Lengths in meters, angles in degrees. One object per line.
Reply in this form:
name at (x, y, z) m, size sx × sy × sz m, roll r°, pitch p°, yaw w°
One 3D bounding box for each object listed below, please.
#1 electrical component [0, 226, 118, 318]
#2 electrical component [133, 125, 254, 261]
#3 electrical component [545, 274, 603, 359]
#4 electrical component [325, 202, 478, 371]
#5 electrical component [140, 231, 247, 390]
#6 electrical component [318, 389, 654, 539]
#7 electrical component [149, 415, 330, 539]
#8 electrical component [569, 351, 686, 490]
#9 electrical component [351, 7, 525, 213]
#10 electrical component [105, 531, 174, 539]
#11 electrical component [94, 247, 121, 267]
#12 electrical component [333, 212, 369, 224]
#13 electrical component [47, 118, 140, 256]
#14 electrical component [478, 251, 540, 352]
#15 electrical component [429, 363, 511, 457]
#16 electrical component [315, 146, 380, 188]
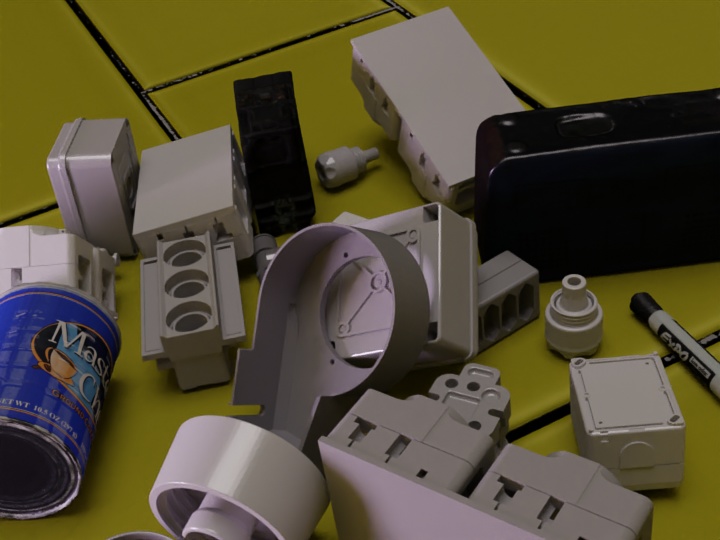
electrical component at (-0.305, 0.010, 0.875) m, size 0.186 × 0.105 × 0.060 m, roll -5°, pitch 79°, yaw 5°
electrical component at (-0.147, -0.059, 0.966) m, size 0.089 × 0.061 × 0.150 m, roll -16°, pitch 35°, yaw 3°
electrical component at (0.160, 0.032, 0.803) m, size 0.043 × 0.062 × 0.043 m, roll -5°, pitch 38°, yaw 4°
electrical component at (0.029, 0.017, 0.793) m, size 0.109 × 0.056 × 0.108 m, roll -13°, pitch 65°, yaw 34°
electrical component at (-0.132, 0.033, 0.859) m, size 0.079 × 0.063 × 0.121 m, roll -11°, pitch 38°, yaw -3°
electrical component at (0.075, 0.149, 0.638) m, size 0.186 × 0.105 × 0.060 m, roll 18°, pitch 46°, yaw 30°
electrical component at (-0.080, 0.148, 0.672) m, size 0.108 × 0.108 × 0.060 m, roll 9°, pitch 48°, yaw 21°
electrical component at (0.176, 0.100, 0.721) m, size 0.062 × 0.061 × 0.096 m, roll -5°, pitch 30°, yaw 5°
electrical component at (0.079, -0.147, 1.003) m, size 0.105 × 0.060 × 0.186 m, roll -22°, pitch 63°, yaw -16°
electrical component at (-0.134, 0.210, 0.655) m, size 0.099 × 0.064 × 0.099 m, roll -4°, pitch 52°, yaw 6°
electrical component at (-0.251, -0.006, 0.949) m, size 0.078 × 0.040 × 0.040 m, roll -4°, pitch 38°, yaw 5°
electrical component at (0.000, 0.000, 0.887) m, size 0.083 × 0.047 × 0.076 m, roll 20°, pitch 47°, yaw 32°
electrical component at (-0.234, -0.073, 0.972) m, size 0.057 × 0.113 × 0.078 m, roll -2°, pitch 39°, yaw 4°
electrical component at (0.086, 0.019, 0.846) m, size 0.083 × 0.047 × 0.076 m, roll -28°, pitch 42°, yaw -23°
electrical component at (0.072, 0.111, 0.726) m, size 0.058 × 0.057 × 0.078 m, roll 12°, pitch 43°, yaw 24°
electrical component at (-0.010, -0.102, 1.028) m, size 0.061 × 0.035 × 0.035 m, roll -22°, pitch 40°, yaw -20°
